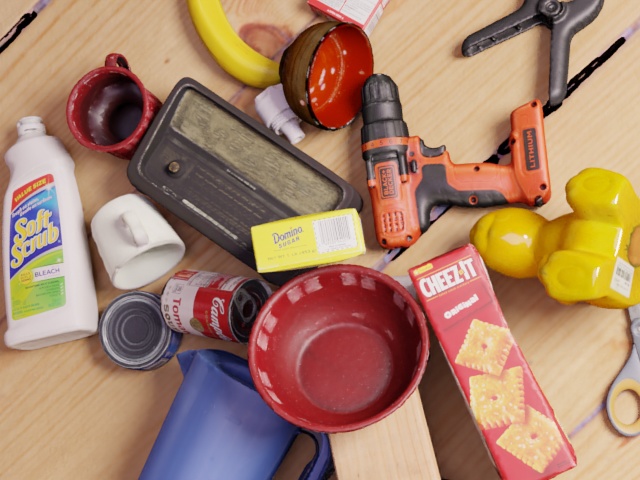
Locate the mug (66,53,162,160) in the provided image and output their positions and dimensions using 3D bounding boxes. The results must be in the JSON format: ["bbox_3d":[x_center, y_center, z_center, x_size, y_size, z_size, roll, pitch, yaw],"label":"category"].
[{"bbox_3d":[-0.217,-0.145,1.160,0.093,0.081,0.117,-9,80,12],"label":"mug"}]

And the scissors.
[{"bbox_3d":[0.299,0.103,1.043,0.096,0.016,0.202,-28,77,8],"label":"scissors"}]

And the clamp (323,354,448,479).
[{"bbox_3d":[0.067,0.235,1.066,0.210,0.036,0.165,-36,73,4],"label":"clamp"}]

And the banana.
[{"bbox_3d":[-0.100,-0.231,1.171,0.069,0.037,0.198,-37,77,-13],"label":"banana"}]

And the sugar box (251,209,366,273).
[{"bbox_3d":[-0.007,0.001,0.973,0.093,0.176,0.048,-10,91,2],"label":"sugar box"}]

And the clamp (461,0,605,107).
[{"bbox_3d":[0.241,-0.221,1.088,0.120,0.039,0.171,44,93,14],"label":"clamp"}]

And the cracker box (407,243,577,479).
[{"bbox_3d":[0.161,0.120,0.995,0.072,0.164,0.214,-24,78,5],"label":"cracker box"}]

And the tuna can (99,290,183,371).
[{"bbox_3d":[-0.193,0.097,1.146,0.086,0.033,0.086,-2,82,12],"label":"tuna can"}]

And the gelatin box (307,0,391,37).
[{"bbox_3d":[0.041,-0.271,1.145,0.073,0.030,0.089,32,89,16],"label":"gelatin box"}]

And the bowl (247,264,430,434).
[{"bbox_3d":[0.019,0.105,0.958,0.162,0.055,0.162,-5,60,8],"label":"bowl"}]

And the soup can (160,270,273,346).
[{"bbox_3d":[-0.106,0.068,1.095,0.102,0.068,0.068,6,83,38],"label":"soup can"}]

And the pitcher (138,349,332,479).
[{"bbox_3d":[-0.106,0.242,1.061,0.149,0.144,0.243,31,95,57],"label":"pitcher"}]

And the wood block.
[{"bbox_3d":[0.062,0.211,0.977,0.090,0.091,0.206,-14,60,2],"label":"wood block"}]

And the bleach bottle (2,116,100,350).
[{"bbox_3d":[-0.309,-0.012,1.174,0.102,0.068,0.251,-14,77,10],"label":"bleach bottle"}]

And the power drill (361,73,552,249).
[{"bbox_3d":[0.135,-0.091,1.086,0.188,0.057,0.184,-8,85,14],"label":"power drill"}]
